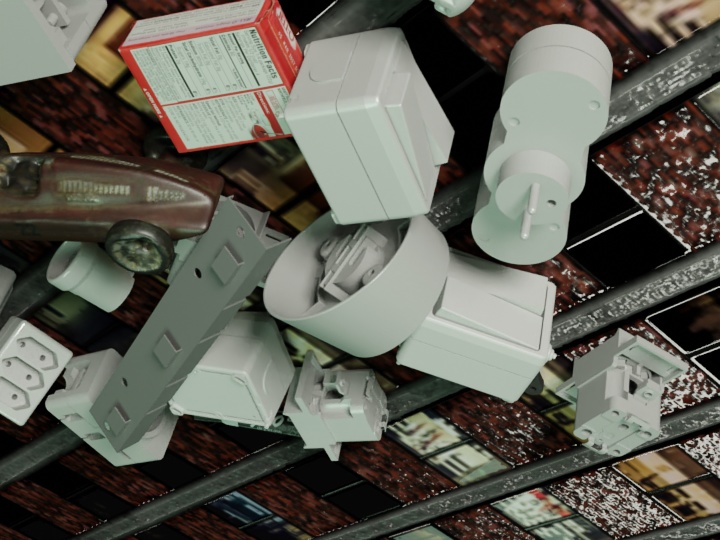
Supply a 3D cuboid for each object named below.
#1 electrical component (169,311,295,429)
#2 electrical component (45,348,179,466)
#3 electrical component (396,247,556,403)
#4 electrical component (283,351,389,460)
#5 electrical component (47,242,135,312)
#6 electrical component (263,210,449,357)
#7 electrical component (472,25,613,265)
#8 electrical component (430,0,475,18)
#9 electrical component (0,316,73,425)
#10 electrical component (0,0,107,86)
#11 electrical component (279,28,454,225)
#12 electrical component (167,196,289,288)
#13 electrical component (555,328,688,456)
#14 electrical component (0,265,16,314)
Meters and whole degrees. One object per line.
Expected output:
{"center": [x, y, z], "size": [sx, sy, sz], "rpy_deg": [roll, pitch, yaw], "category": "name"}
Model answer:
{"center": [-0.102, 0.065, 0.762], "size": [0.096, 0.061, 0.061], "rpy_deg": [5, 138, 22], "category": "electrical component"}
{"center": [-0.190, 0.108, 0.845], "size": [0.056, 0.050, 0.089], "rpy_deg": [-14, 132, 31], "category": "electrical component"}
{"center": [0.079, 0.033, 0.660], "size": [0.096, 0.061, 0.061], "rpy_deg": [19, 140, -4], "category": "electrical component"}
{"center": [-0.016, 0.100, 0.784], "size": [0.064, 0.042, 0.081], "rpy_deg": [-4, 137, 20], "category": "electrical component"}
{"center": [-0.182, 0.003, 0.728], "size": [0.040, 0.040, 0.046], "rpy_deg": [-23, 133, 37], "category": "electrical component"}
{"center": [0.000, 0.000, 0.620], "size": [0.099, 0.099, 0.064], "rpy_deg": [-25, 132, 38], "category": "electrical component"}
{"center": [0.090, -0.049, 0.551], "size": [0.052, 0.073, 0.138], "rpy_deg": [12, 140, 4], "category": "electrical component"}
{"center": [0.030, -0.146, 0.482], "size": [0.062, 0.048, 0.048], "rpy_deg": [27, 140, -3], "category": "electrical component"}
{"center": [-0.268, 0.074, 0.825], "size": [0.047, 0.065, 0.077], "rpy_deg": [40, 163, -27], "category": "electrical component"}
{"center": [-0.202, -0.166, 0.519], "size": [0.089, 0.061, 0.150], "rpy_deg": [-5, 136, 23], "category": "electrical component"}
{"center": [0.010, -0.070, 0.562], "size": [0.061, 0.061, 0.096], "rpy_deg": [-5, 136, 24], "category": "electrical component"}
{"center": [-0.091, -0.013, 0.679], "size": [0.081, 0.042, 0.063], "rpy_deg": [23, 143, -8], "category": "electrical component"}
{"center": [0.165, 0.080, 0.686], "size": [0.042, 0.063, 0.081], "rpy_deg": [29, 139, -14], "category": "electrical component"}
{"center": [-0.288, 0.028, 0.778], "size": [0.050, 0.055, 0.089], "rpy_deg": [27, 139, -13], "category": "electrical component"}
